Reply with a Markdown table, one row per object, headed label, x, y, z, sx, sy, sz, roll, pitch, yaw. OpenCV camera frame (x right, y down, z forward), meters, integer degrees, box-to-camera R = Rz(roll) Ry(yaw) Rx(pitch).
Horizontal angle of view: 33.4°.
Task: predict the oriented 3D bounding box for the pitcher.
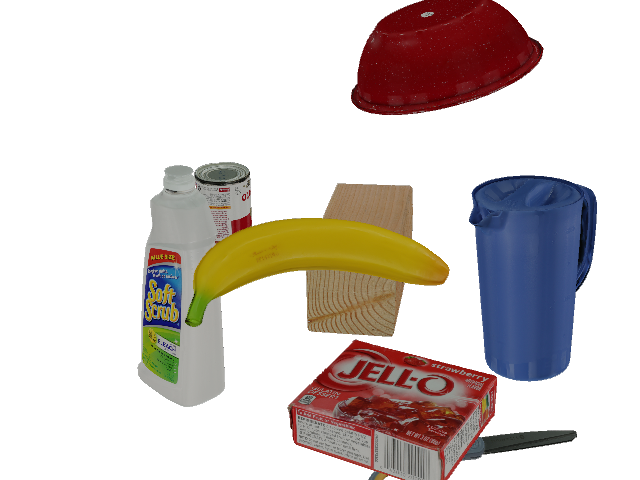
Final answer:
| label | x | y | z | sx | sy | sz | roll | pitch | yaw |
| --- | --- | --- | --- | --- | --- | --- | --- | --- | --- |
| pitcher | 0.268 | 0.045 | 1.336 | 0.149 | 0.243 | 0.145 | 1 | 22 | 14 |

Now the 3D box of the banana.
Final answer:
| label | x | y | z | sx | sy | sz | roll | pitch | yaw |
| --- | --- | --- | --- | --- | --- | --- | --- | --- | --- |
| banana | -0.007 | 0.015 | 0.752 | 0.197 | 0.069 | 0.037 | -10 | -19 | -19 |

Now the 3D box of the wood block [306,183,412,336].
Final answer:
| label | x | y | z | sx | sy | sz | roll | pitch | yaw |
| --- | --- | --- | --- | --- | --- | --- | --- | --- | --- |
| wood block | 0.046 | 0.015 | 1.151 | 0.091 | 0.090 | 0.206 | 3 | 23 | 8 |

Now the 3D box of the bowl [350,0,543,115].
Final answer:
| label | x | y | z | sx | sy | sz | roll | pitch | yaw |
| --- | --- | --- | --- | --- | --- | --- | --- | --- | --- |
| bowl | 0.096 | -0.160 | 0.870 | 0.162 | 0.055 | 0.162 | -15 | 25 | 7 |

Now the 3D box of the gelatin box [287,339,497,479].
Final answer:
| label | x | y | z | sx | sy | sz | roll | pitch | yaw |
| --- | --- | --- | --- | --- | --- | --- | --- | --- | --- |
| gelatin box | 0.039 | 0.089 | 0.567 | 0.089 | 0.030 | 0.073 | 13 | 30 | 28 |

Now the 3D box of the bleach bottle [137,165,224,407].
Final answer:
| label | x | y | z | sx | sy | sz | roll | pitch | yaw |
| --- | --- | --- | --- | --- | --- | --- | --- | --- | --- |
| bleach bottle | -0.146 | 0.042 | 1.097 | 0.067 | 0.251 | 0.103 | -21 | 34 | -38 |

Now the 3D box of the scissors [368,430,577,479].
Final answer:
| label | x | y | z | sx | sy | sz | roll | pitch | yaw |
| --- | --- | --- | --- | --- | --- | --- | --- | --- | --- |
| scissors | 0.119 | 0.186 | 0.880 | 0.201 | 0.016 | 0.096 | 6 | 43 | -2 |

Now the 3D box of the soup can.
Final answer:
| label | x | y | z | sx | sy | sz | roll | pitch | yaw |
| --- | --- | --- | --- | --- | --- | --- | --- | --- | --- |
| soup can | -0.117 | -0.036 | 1.283 | 0.068 | 0.102 | 0.068 | 0 | 26 | 0 |
